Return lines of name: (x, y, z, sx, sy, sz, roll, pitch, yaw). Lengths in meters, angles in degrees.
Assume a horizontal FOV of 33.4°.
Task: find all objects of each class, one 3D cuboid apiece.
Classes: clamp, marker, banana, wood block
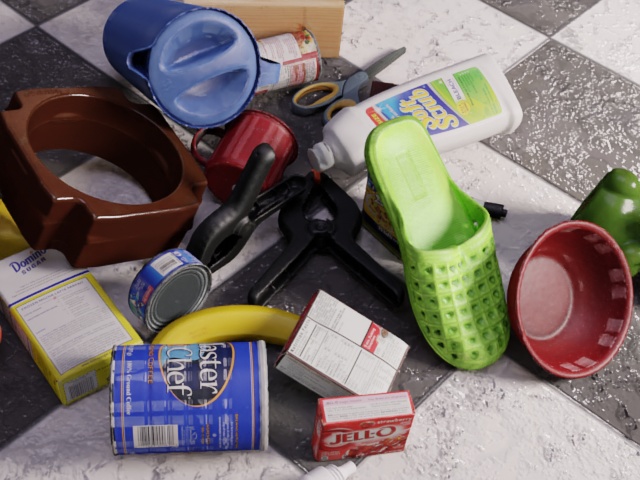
clamp: (-0.082, -0.024, 1.154, 0.171, 0.120, 0.039, -50, 60, 11)
marker: (0.159, -0.046, 1.248, 0.121, 0.020, 0.020, 15, 48, 9)
banana: (-0.089, 0.099, 1.085, 0.197, 0.037, 0.069, -11, 71, -12)
wood block: (-0.076, -0.304, 1.418, 0.206, 0.091, 0.090, 1, 48, -5)
clamp: (-0.008, 0.001, 1.177, 0.164, 0.036, 0.210, -6, 46, -8)

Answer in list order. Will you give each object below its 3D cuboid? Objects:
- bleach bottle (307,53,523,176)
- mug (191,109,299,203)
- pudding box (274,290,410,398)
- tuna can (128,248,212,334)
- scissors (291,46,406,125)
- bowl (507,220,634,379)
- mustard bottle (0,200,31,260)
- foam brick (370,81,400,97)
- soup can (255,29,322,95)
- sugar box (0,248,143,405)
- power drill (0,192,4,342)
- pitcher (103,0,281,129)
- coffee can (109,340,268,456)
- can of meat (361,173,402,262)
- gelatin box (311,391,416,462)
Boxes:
bleach bottle: (0.105, -0.130, 1.236, 0.250, 0.068, 0.102, -24, 82, -18)
mug: (-0.092, -0.094, 1.221, 0.117, 0.093, 0.081, 25, 54, 1)
pudding box: (0.023, 0.115, 1.054, 0.113, 0.039, 0.090, 31, 51, -1)
tuna can: (-0.153, 0.051, 1.086, 0.086, 0.086, 0.034, -34, 56, -30)
scissors: (0.057, -0.194, 1.378, 0.201, 0.016, 0.096, -24, 55, -24)
bowl: (0.246, 0.060, 1.099, 0.161, 0.162, 0.055, -29, 14, -27)
mustard bottle: (-0.356, -0.056, 1.185, 0.096, 0.058, 0.191, -8, 47, 4)
foam brick: (0.084, -0.151, 1.317, 0.053, 0.051, 0.078, 8, 47, 2)
soup can: (-0.057, -0.226, 1.363, 0.102, 0.068, 0.068, -16, 51, -18)
sugar box: (-0.261, 0.077, 1.081, 0.093, 0.048, 0.176, -25, 50, -26)
power drill: (-0.398, 0.024, 1.059, 0.184, 0.057, 0.187, 5, 82, 4)
pitcher: (-0.165, -0.220, 1.265, 0.145, 0.149, 0.243, -43, 31, -7)
coffee can: (-0.120, 0.146, 0.990, 0.140, 0.103, 0.103, -1, 47, -6)
can of meat: (0.093, -0.037, 1.190, 0.057, 0.084, 0.102, -28, 55, -27)
gelatin box: (0.039, 0.175, 0.996, 0.089, 0.073, 0.030, -5, 52, -10)
